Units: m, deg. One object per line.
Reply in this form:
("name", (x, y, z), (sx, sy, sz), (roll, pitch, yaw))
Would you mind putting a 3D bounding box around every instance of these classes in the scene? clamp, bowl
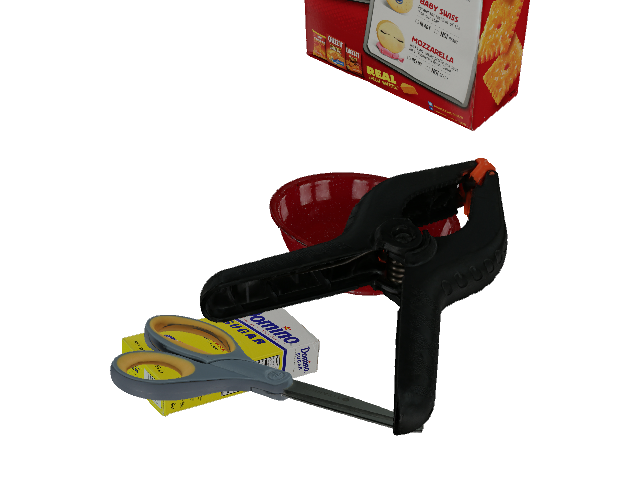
("clamp", (0.042, 0.018, 0.504), (0.171, 0.039, 0.120), (-34, 60, -30))
("bowl", (0.034, 0.000, 0.905), (0.162, 0.055, 0.162), (6, 28, -3))

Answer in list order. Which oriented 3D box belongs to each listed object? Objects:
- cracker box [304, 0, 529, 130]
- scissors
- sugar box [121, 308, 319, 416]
("cracker box", (0.068, -0.206, 0.760), (0.164, 0.214, 0.072), (30, 51, 29))
("scissors", (-0.046, 0.092, 0.653), (0.202, 0.016, 0.096), (22, 30, 35))
("sugar box", (-0.098, 0.113, 1.061), (0.175, 0.048, 0.093), (-15, 33, -31))
